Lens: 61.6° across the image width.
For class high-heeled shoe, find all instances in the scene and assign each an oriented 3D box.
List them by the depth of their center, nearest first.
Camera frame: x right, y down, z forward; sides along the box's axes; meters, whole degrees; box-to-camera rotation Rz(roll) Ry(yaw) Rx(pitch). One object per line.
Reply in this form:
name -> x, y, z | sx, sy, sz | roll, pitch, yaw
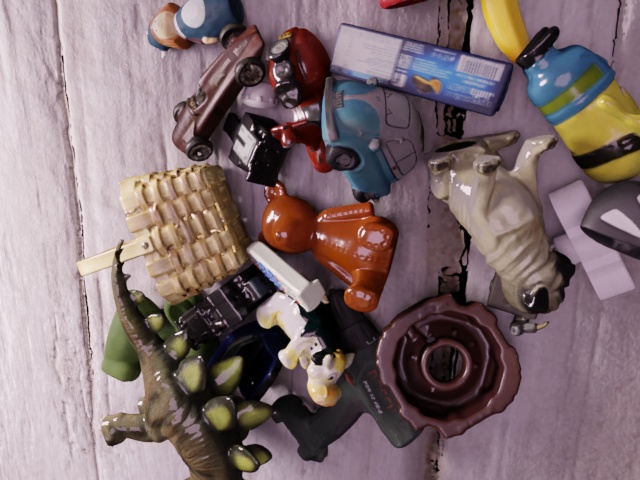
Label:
high-heeled shoe -> 0.379, 0.044, 0.555 | 0.145, 0.086, 0.248 | -27, 88, -5

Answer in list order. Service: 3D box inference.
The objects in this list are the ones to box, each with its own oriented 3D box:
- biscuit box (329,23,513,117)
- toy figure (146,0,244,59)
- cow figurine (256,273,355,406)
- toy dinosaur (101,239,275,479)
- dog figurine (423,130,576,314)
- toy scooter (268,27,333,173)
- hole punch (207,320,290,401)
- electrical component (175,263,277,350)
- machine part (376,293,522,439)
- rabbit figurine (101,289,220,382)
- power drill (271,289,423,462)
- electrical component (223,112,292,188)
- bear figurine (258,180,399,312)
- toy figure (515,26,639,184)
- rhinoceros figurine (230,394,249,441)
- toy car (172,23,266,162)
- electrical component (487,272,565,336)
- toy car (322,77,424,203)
biscuit box -> 0.117, -0.199, 0.625 | 0.203, 0.063, 0.059 | 20, 111, 14
toy figure -> -0.176, -0.290, 0.716 | 0.155, 0.057, 0.064 | -7, 64, 24
cow figurine -> -0.006, 0.130, 0.714 | 0.098, 0.068, 0.167 | -45, 63, 17
toy dinosaur -> -0.180, 0.225, 0.725 | 0.199, 0.105, 0.471 | -27, 103, 19
dog figurine -> 0.197, -0.018, 0.617 | 0.121, 0.172, 0.190 | -17, 109, -7
toy scooter -> -0.024, -0.166, 0.649 | 0.075, 0.135, 0.183 | -11, 100, 25
hole punch -> -0.103, 0.174, 0.789 | 0.092, 0.116, 0.142 | 32, 116, 2
electrical component -> -0.127, 0.089, 0.775 | 0.134, 0.115, 0.058 | -35, 94, 28
machine part -> 0.159, 0.156, 0.685 | 0.179, 0.056, 0.179 | 0, 88, 2
rabbit figurine -> -0.234, 0.145, 0.853 | 0.170, 0.121, 0.159 | 18, 105, -4
power drill -> 0.026, 0.211, 0.778 | 0.207, 0.086, 0.232 | -40, 81, 19
electrical component -> -0.090, -0.130, 0.728 | 0.119, 0.047, 0.074 | 47, 120, 48
bear figurine -> -0.001, -0.003, 0.695 | 0.196, 0.132, 0.120 | 17, 109, 9
toy figure -> 0.281, -0.140, 0.571 | 0.180, 0.082, 0.089 | 42, 135, -3
rhinoceros figurine -> -0.189, 0.257, 0.852 | 0.191, 0.112, 0.073 | 17, 109, 24
toy car -> -0.139, -0.193, 0.705 | 0.202, 0.053, 0.089 | -45, 51, 34
electrical component -> 0.250, 0.066, 0.661 | 0.078, 0.045, 0.102 | 20, 111, 13
toy car -> 0.068, -0.115, 0.617 | 0.103, 0.109, 0.161 | -11, 146, 22
